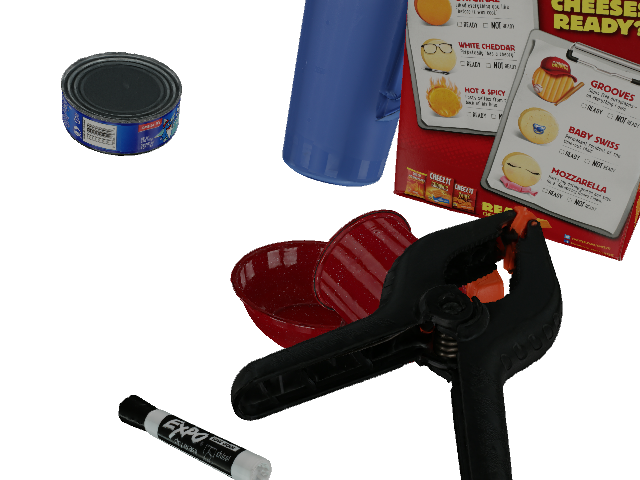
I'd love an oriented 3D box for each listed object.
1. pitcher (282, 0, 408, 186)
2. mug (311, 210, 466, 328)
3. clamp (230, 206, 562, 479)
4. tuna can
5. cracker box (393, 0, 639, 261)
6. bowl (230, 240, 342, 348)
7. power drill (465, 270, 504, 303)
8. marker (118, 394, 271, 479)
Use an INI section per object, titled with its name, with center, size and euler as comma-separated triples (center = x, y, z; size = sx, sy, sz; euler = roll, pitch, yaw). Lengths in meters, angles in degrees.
[pitcher]
center = 0.043, -0.179, 1.077
size = 0.145, 0.243, 0.149
euler = 12, 18, -1
[mug]
center = 0.048, 0.047, 0.794
size = 0.093, 0.117, 0.082
euler = 8, 27, -44
[clamp]
center = 0.059, 0.048, 0.450
size = 0.120, 0.039, 0.171
euler = 35, 54, 23
[tuna can]
center = -0.144, -0.099, 0.775
size = 0.086, 0.034, 0.086
euler = 6, 42, -6
[cracker box]
center = 0.139, -0.106, 0.674
size = 0.164, 0.214, 0.072
euler = 18, 43, 19
[bowl]
center = -0.005, 0.061, 1.013
size = 0.162, 0.055, 0.162
euler = 4, 28, -3
[power drill]
center = 0.105, 0.060, 1.191
size = 0.187, 0.057, 0.184
euler = -4, 28, -4
[marker]
center = -0.080, 0.119, 0.644
size = 0.121, 0.020, 0.020
euler = 17, 10, 38
